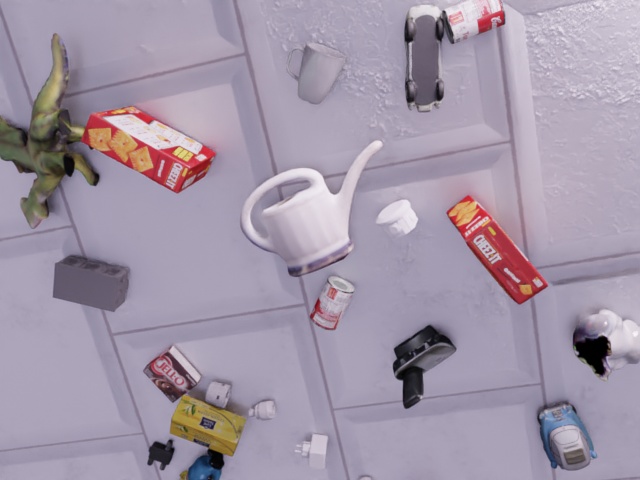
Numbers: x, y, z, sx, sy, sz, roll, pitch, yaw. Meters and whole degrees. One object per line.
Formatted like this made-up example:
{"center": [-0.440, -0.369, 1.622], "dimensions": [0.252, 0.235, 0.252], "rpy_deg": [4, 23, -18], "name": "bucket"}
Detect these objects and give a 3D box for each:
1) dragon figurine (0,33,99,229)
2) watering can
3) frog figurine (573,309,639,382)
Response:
{"center": [-0.617, -0.224, 1.110], "dimensions": [0.243, 0.123, 0.406], "rpy_deg": [2, 104, 14], "name": "dragon figurine"}
{"center": [0.003, -0.055, 1.084], "dimensions": [0.346, 0.105, 0.222], "rpy_deg": [-23, 103, 11], "name": "watering can"}
{"center": [0.631, 0.213, 1.110], "dimensions": [0.161, 0.122, 0.137], "rpy_deg": [-20, 97, -26], "name": "frog figurine"}
